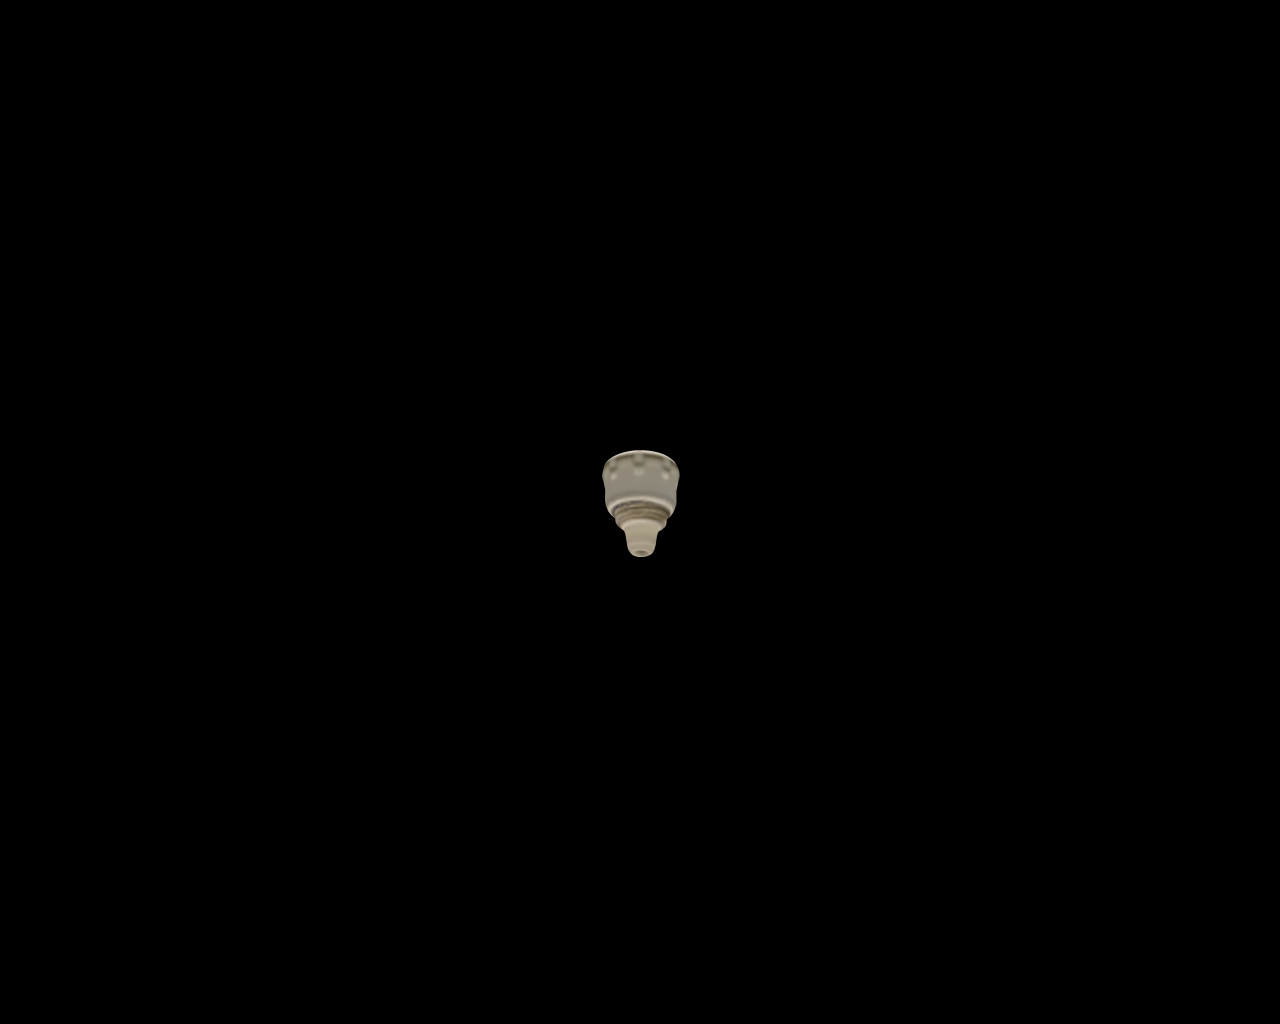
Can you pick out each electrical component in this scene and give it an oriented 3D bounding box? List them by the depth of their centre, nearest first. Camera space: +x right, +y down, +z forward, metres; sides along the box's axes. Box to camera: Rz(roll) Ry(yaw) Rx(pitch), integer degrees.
[{"bbox_3d":[0.001,-0.003,0.650,0.048,0.062,0.048,0,-23,0],"label":"electrical component"}]
